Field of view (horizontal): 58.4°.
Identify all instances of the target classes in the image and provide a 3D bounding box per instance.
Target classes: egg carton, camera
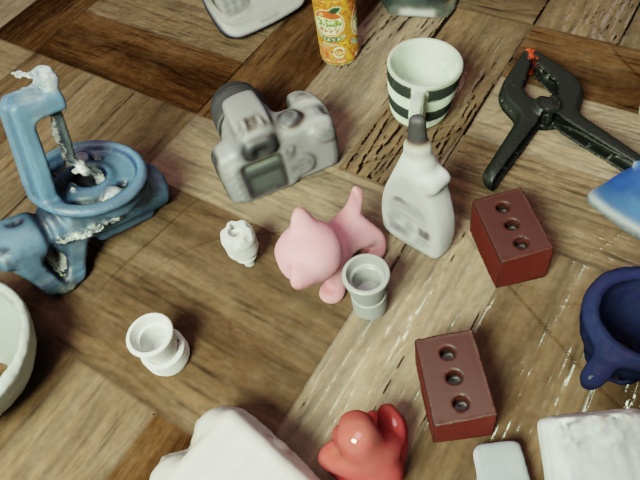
[{"bbox_3d":[-0.060,0.207,0.455,0.150,0.069,0.107,32,67,26],"label":"egg carton"},{"bbox_3d":[-0.067,-0.137,0.668,0.143,0.101,0.136,-24,56,-7],"label":"camera"}]

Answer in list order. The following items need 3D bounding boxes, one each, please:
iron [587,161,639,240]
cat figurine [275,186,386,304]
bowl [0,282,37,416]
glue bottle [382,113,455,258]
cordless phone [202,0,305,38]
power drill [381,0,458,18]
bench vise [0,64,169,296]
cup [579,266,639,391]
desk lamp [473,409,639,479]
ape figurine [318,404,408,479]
[{"bbox_3d":[0.389,-0.046,0.510,0.257,0.142,0.119,16,60,19],"label":"iron"},{"bbox_3d":[0.005,0.002,0.553,0.067,0.118,0.128,32,66,26],"label":"cat figurine"},{"bbox_3d":[-0.344,0.124,0.553,0.167,0.075,0.167,-4,56,6],"label":"bowl"},{"bbox_3d":[0.093,-0.053,0.542,0.078,0.173,0.037,35,68,28],"label":"glue bottle"},{"bbox_3d":[-0.106,-0.389,0.792,0.148,0.185,0.094,-33,57,-13],"label":"cordless phone"},{"bbox_3d":[0.139,-0.404,0.748,0.229,0.209,0.076,10,59,15],"label":"power drill"},{"bbox_3d":[-0.262,-0.048,0.567,0.121,0.220,0.208,22,62,22],"label":"bench vise"},{"bbox_3d":[0.246,0.090,0.469,0.118,0.095,0.091,-40,59,-17],"label":"cup"},{"bbox_3d":[0.161,0.197,0.339,0.118,0.214,0.203,-8,56,4],"label":"desk lamp"},{"bbox_3d":[0.035,0.163,0.456,0.078,0.092,0.076,-14,55,0],"label":"ape figurine"}]
